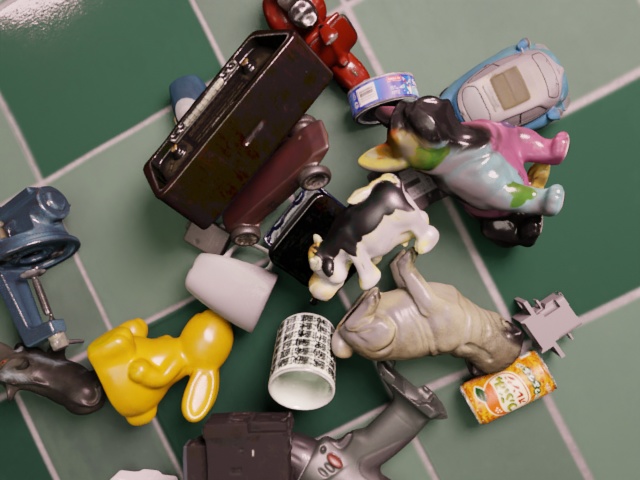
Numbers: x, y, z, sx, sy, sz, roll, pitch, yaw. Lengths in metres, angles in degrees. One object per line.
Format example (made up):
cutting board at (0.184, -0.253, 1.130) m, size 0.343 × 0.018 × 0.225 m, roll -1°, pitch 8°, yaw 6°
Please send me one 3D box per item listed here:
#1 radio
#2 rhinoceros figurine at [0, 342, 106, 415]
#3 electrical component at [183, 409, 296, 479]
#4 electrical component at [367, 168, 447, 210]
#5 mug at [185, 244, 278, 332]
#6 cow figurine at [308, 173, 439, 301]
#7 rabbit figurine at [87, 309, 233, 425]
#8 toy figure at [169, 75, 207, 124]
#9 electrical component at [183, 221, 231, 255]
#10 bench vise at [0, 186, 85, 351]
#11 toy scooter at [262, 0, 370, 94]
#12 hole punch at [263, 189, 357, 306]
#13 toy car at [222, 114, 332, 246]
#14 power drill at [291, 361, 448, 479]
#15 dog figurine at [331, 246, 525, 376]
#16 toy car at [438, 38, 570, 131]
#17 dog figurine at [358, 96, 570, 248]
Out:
radio at (-0.101, -0.134, 0.621) m, size 0.229 × 0.131 × 0.073 m, roll -50°, pitch 125°, yaw -1°
rhinoceros figurine at (-0.380, 0.185, 0.730) m, size 0.190 × 0.112 × 0.073 m, roll 22°, pitch 97°, yaw -2°
electrical component at (-0.096, 0.270, 0.650) m, size 0.134 × 0.058 × 0.115 m, roll -4°, pitch 84°, yaw -2°
electrical component at (0.094, -0.061, 0.658) m, size 0.119 × 0.048 × 0.075 m, roll -23°, pitch 86°, yaw -36°
mug at (-0.113, 0.050, 0.698) m, size 0.107 × 0.081 × 0.109 m, roll 23°, pitch 78°, yaw -3°
cow figurine at (0.039, 0.001, 0.608) m, size 0.167 × 0.068 × 0.098 m, roll -34°, pitch 116°, yaw 18°
rabbit figurine at (-0.190, 0.159, 0.704) m, size 0.173 × 0.122 × 0.162 m, roll -27°, pitch 81°, yaw -11°
toy figure at (-0.154, -0.139, 0.716) m, size 0.064 × 0.058 × 0.154 m, roll -21°, pitch 91°, yaw 46°
electrical component at (-0.155, -0.006, 0.736) m, size 0.063 × 0.021 × 0.094 m, roll 28°, pitch 96°, yaw 6°
bench vise at (-0.411, 0.047, 0.725) m, size 0.224 × 0.129 × 0.240 m, roll -28°, pitch 81°, yaw 7°
toy scooter at (-0.008, -0.256, 0.651) m, size 0.075 × 0.135 × 0.184 m, roll -43°, pitch 85°, yaw 9°
hole punch at (-0.001, -0.002, 0.694) m, size 0.115 × 0.092 × 0.142 m, roll 38°, pitch 94°, yaw -23°
toy car at (-0.053, -0.069, 0.656) m, size 0.202 × 0.053 × 0.089 m, roll -36°, pitch 54°, yaw 35°
power drill at (0.045, 0.249, 0.691) m, size 0.232 × 0.086 × 0.207 m, roll 37°, pitch 92°, yaw 6°
dog figurine at (0.131, 0.123, 0.653) m, size 0.190 × 0.121 × 0.172 m, roll 43°, pitch 98°, yaw 3°
toy car at (0.221, -0.175, 0.640) m, size 0.162 × 0.103 × 0.109 m, roll -22°, pitch 88°, yaw 6°
dog figurine at (0.158, -0.082, 0.617) m, size 0.219 × 0.191 × 0.108 m, roll 17°, pitch 70°, yaw 11°
